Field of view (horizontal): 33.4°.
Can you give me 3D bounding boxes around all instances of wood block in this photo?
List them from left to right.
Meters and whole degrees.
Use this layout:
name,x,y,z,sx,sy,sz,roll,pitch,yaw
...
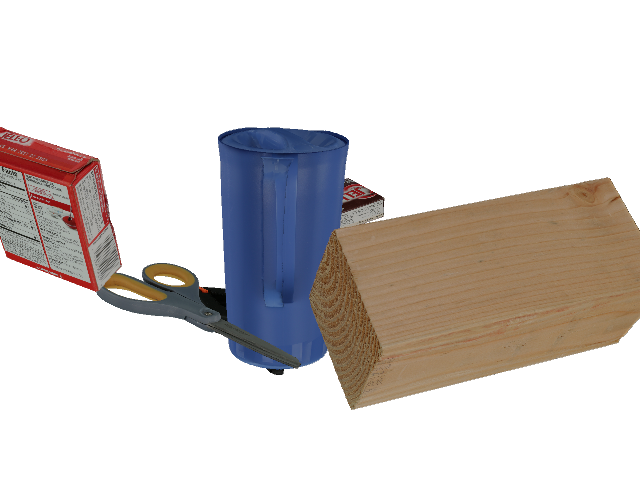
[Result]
name,x,y,z,sx,sy,sz,roll,pitch,yaw
wood block,0.108,0.034,0.712,0.205,0.091,0.090,-11,-30,-20

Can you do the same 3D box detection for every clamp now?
name,x,y,z,sx,sy,sz,roll,pitch,yaw
clamp,-0.075,0.097,1.248,0.210,0.036,0.164,14,23,28

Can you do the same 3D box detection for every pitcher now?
name,x,y,z,sx,sy,sz,roll,pitch,yaw
pitcher,-0.042,0.009,1.104,0.148,0.243,0.145,-14,23,-42

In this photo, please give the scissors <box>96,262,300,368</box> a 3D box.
name,x,y,z,sx,sy,sz,roll,pitch,yaw
scissors,-0.091,0.057,0.888,0.202,0.016,0.096,16,23,18

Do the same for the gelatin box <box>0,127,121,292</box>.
name,x,y,z,sx,sy,sz,roll,pitch,yaw
gelatin box,-0.163,-0.019,0.643,0.073,0.089,0.030,18,46,22

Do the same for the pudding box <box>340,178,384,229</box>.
name,x,y,z,sx,sy,sz,roll,pitch,yaw
pudding box,0.027,-0.052,1.623,0.113,0.039,0.090,-22,33,-30
